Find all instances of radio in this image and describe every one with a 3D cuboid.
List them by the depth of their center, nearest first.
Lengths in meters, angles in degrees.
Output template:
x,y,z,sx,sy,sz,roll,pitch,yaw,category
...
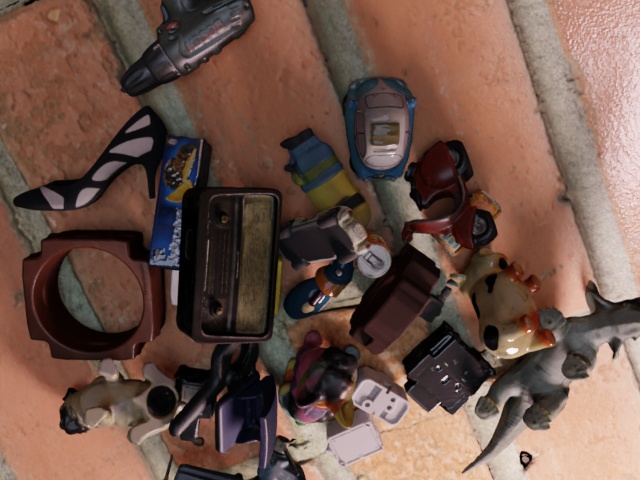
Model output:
x,y,z,sx,sy,sz,roll,pitch,yaw,category
-0.134,0.034,0.788,0.131,0.073,0.229,2,92,-34,radio

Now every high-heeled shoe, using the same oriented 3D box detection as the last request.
x,y,z,sx,sy,sz,roll,pitch,yaw,category
-0.356,-0.123,0.824,0.249,0.086,0.145,-6,99,-4,high-heeled shoe

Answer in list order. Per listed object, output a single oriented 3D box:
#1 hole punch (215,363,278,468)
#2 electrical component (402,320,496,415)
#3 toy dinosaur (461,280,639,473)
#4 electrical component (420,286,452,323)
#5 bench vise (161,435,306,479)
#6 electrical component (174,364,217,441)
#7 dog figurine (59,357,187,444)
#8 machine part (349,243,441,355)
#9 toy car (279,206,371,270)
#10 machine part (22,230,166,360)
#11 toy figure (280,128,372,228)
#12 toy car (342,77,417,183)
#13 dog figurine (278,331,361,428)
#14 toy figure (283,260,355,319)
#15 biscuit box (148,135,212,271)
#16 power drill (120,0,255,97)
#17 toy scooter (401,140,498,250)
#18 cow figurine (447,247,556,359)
x,y,z,sx,sy,sz,roll,pitch,yaw,category
-0.102,0.289,0.875,0.092,0.116,0.142,11,113,25,hole punch
0.208,0.224,0.906,0.115,0.058,0.134,41,98,-6,electrical component
0.374,0.213,0.869,0.131,0.192,0.404,51,121,31,toy dinosaur
0.174,0.107,0.900,0.063,0.021,0.094,32,99,-7,electrical component
-0.149,0.426,0.917,0.240,0.129,0.223,20,102,-11,bench vise
-0.214,0.279,0.922,0.075,0.048,0.119,3,102,0,electrical component
-0.329,0.278,0.891,0.172,0.121,0.190,31,143,-18,dog figurine
0.110,0.089,0.824,0.056,0.179,0.179,36,99,-4,machine part
-0.002,-0.002,0.803,0.056,0.202,0.073,-39,106,-35,toy car
-0.356,0.085,0.863,0.201,0.087,0.201,0,100,0,machine part
0.009,-0.084,0.826,0.082,0.089,0.180,-29,103,11,toy figure
0.089,-0.164,0.804,0.109,0.103,0.161,0,100,1,toy car
-0.002,0.236,0.828,0.108,0.219,0.191,27,100,-2,dog figurine
0.004,0.072,0.854,0.154,0.057,0.064,-40,55,32,toy figure
-0.213,-0.054,0.823,0.059,0.063,0.202,7,88,1,biscuit box
-0.227,-0.344,0.778,0.232,0.086,0.207,-24,97,3,power drill
0.177,-0.060,0.817,0.135,0.075,0.184,-20,67,15,toy scooter
0.268,0.092,0.822,0.085,0.195,0.127,32,129,-28,cow figurine
